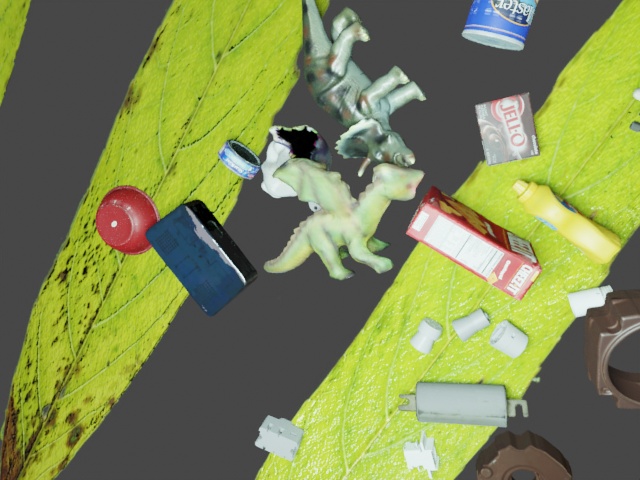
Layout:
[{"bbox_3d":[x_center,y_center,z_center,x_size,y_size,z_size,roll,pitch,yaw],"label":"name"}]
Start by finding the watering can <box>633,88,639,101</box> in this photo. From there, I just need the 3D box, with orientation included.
[{"bbox_3d":[0.687,-0.212,0.762,0.349,0.219,0.106,33,36,12],"label":"watering can"}]

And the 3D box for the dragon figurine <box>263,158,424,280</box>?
[{"bbox_3d":[0.003,-0.047,0.936,0.408,0.239,0.125,-11,27,32],"label":"dragon figurine"}]

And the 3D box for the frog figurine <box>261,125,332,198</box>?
[{"bbox_3d":[-0.048,-0.140,1.001,0.138,0.125,0.156,34,-36,13],"label":"frog figurine"}]
